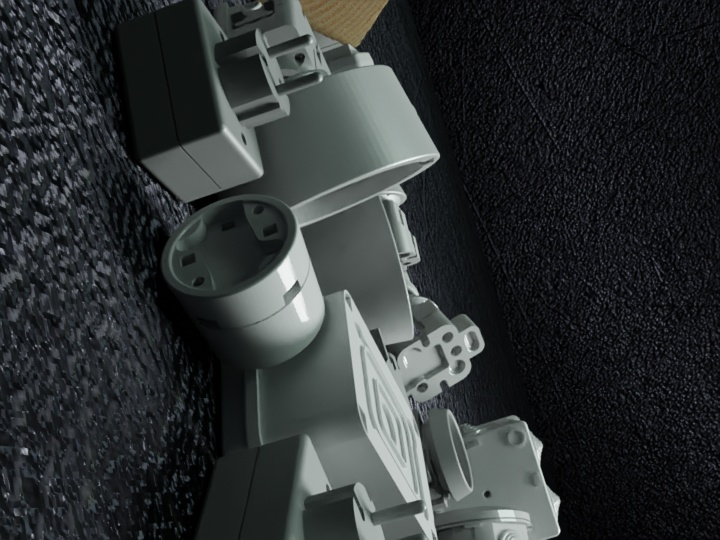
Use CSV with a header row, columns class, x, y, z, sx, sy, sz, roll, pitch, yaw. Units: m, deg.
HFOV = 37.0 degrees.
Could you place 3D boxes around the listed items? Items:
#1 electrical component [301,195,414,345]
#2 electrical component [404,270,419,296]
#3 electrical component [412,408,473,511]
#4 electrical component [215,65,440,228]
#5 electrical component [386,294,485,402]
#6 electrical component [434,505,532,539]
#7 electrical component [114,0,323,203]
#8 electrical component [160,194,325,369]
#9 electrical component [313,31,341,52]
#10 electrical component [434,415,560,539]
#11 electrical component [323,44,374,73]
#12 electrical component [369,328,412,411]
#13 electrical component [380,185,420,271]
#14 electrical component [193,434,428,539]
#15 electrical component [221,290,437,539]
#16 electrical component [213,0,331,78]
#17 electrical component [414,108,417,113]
class,x,y,z,sx,sy,sz,roll,pitch,yaw
electrical component,0.000,0.000,0.648,0.099,0.064,0.099,-19,90,-80
electrical component,0.025,0.019,0.836,0.046,0.040,0.040,-101,170,-67
electrical component,0.034,0.117,0.656,0.058,0.057,0.078,63,14,-45
electrical component,-0.023,-0.060,0.514,0.108,0.108,0.060,-10,77,-80
electrical component,0.042,0.053,0.779,0.057,0.078,0.058,49,-13,53
electrical component,0.073,0.184,0.693,0.080,0.080,0.051,53,26,-63
electrical component,-0.053,-0.075,0.444,0.047,0.077,0.065,52,22,-65
electrical component,-0.044,0.006,0.424,0.055,0.055,0.047,-98,170,-46
electrical component,-0.031,-0.186,0.871,0.083,0.047,0.075,-98,168,-45
electrical component,0.088,0.158,0.768,0.048,0.100,0.099,104,-30,-83
electrical component,-0.017,-0.128,0.790,0.096,0.062,0.061,-62,133,-77
electrical component,0.004,0.075,0.611,0.064,0.042,0.081,-42,115,-83
electrical component,0.010,-0.030,0.783,0.078,0.058,0.057,37,39,-74
electrical component,-0.013,0.095,0.367,0.083,0.076,0.047,-85,155,-66
electrical component,-0.013,0.074,0.465,0.078,0.057,0.113,-98,167,-45
electrical component,-0.046,-0.110,0.627,0.055,0.050,0.089,-98,167,-45
electrical component,0.012,-0.117,0.909,0.040,0.078,0.040,48,28,-36
